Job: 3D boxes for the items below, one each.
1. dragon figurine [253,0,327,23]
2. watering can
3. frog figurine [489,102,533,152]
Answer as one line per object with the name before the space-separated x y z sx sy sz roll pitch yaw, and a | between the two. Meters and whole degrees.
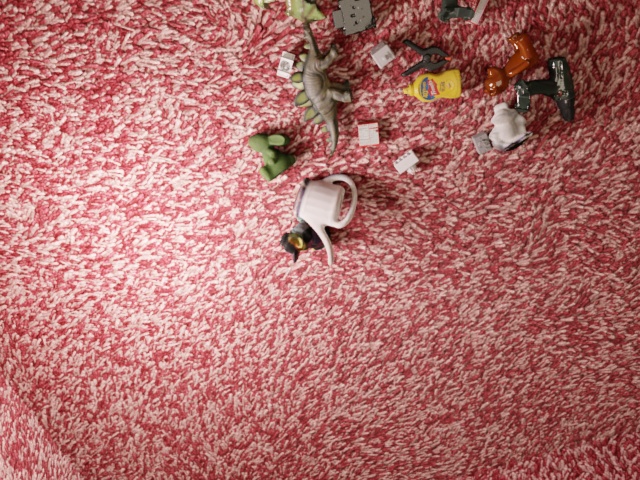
dragon figurine | -0.028 -0.786 1.596 0.410 0.125 0.237 2 150 5
watering can | 0.006 -0.094 1.860 0.225 0.102 0.353 14 71 11
frog figurine | 0.653 -0.396 1.811 0.136 0.123 0.161 -35 74 24
